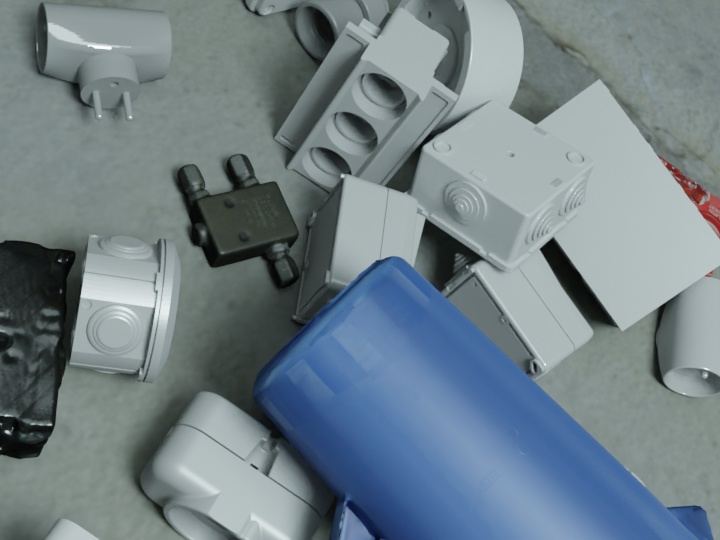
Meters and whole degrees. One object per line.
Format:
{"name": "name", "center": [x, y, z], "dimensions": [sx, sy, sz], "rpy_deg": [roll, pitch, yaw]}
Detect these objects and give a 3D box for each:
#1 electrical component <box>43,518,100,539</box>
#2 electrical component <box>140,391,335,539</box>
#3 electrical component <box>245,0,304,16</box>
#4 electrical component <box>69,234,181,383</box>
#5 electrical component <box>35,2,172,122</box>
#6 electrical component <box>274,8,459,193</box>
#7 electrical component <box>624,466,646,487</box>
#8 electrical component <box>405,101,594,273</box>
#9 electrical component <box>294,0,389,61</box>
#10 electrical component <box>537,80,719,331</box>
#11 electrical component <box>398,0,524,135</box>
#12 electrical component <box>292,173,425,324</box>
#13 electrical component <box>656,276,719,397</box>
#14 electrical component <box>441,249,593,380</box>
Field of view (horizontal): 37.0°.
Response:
{"name": "electrical component", "center": [-0.122, 0.181, 0.516], "dimensions": [0.113, 0.078, 0.057], "rpy_deg": [36, 53, -5]}
{"name": "electrical component", "center": [-0.068, 0.120, 0.586], "dimensions": [0.095, 0.053, 0.059], "rpy_deg": [35, 56, -6]}
{"name": "electrical component", "center": [-0.028, -0.241, 0.752], "dimensions": [0.109, 0.108, 0.056], "rpy_deg": [-23, 74, -32]}
{"name": "electrical component", "center": [-0.130, 0.020, 0.592], "dimensions": [0.051, 0.080, 0.080], "rpy_deg": [9, 62, -15]}
{"name": "electrical component", "center": [-0.159, -0.128, 0.673], "dimensions": [0.077, 0.043, 0.079], "rpy_deg": [-2, 67, -26]}
{"name": "electrical component", "center": [0.005, -0.106, 0.692], "dimensions": [0.079, 0.121, 0.063], "rpy_deg": [33, 53, -7]}
{"name": "electrical component", "center": [0.142, 0.160, 0.666], "dimensions": [0.080, 0.051, 0.080], "rpy_deg": [11, 61, -20]}
{"name": "electrical component", "center": [0.090, -0.057, 0.691], "dimensions": [0.100, 0.048, 0.100], "rpy_deg": [36, 48, 20]}
{"name": "electrical component", "center": [-0.012, -0.179, 0.767], "dimensions": [0.055, 0.045, 0.045], "rpy_deg": [-35, 83, -34]}
{"name": "electrical component", "center": [0.176, -0.043, 0.759], "dimensions": [0.089, 0.062, 0.150], "rpy_deg": [-36, 82, 9]}
{"name": "electrical component", "center": [0.069, -0.146, 0.754], "dimensions": [0.060, 0.108, 0.108], "rpy_deg": [1, 65, -31]}
{"name": "electrical component", "center": [0.000, 0.000, 0.673], "dimensions": [0.061, 0.061, 0.096], "rpy_deg": [17, 59, -17]}
{"name": "electrical component", "center": [0.260, 0.055, 0.778], "dimensions": [0.079, 0.044, 0.077], "rpy_deg": [24, 58, -13]}
{"name": "electrical component", "center": [0.097, 0.025, 0.707], "dimensions": [0.061, 0.061, 0.096], "rpy_deg": [-29, 81, -33]}
